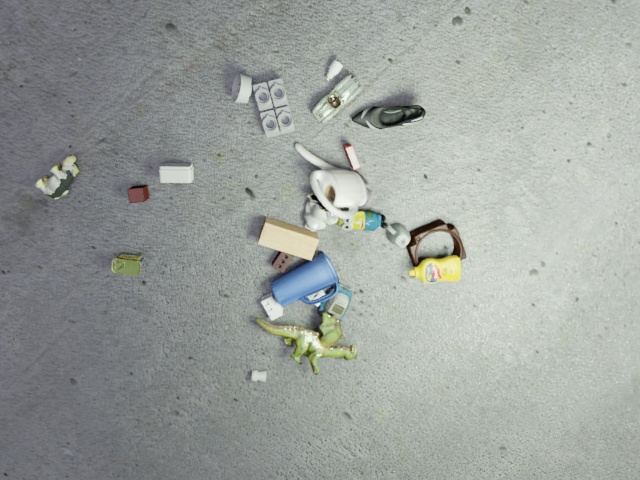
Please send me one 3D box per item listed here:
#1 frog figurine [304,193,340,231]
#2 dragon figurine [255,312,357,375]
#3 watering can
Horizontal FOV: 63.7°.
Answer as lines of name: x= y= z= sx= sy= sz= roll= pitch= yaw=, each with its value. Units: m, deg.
frog figurine: x=0.006 y=-0.096 z=1.904 sx=0.138 sy=0.155 sz=0.125 roll=25 pitch=49 yaw=16
dragon figurine: x=-0.024 y=0.359 z=1.972 sx=0.407 sy=0.240 sz=0.124 roll=39 pitch=17 yaw=-15
watering can: x=0.052 y=-0.219 z=1.842 sx=0.225 sy=0.354 sz=0.102 roll=-4 pitch=-34 yaw=-37
